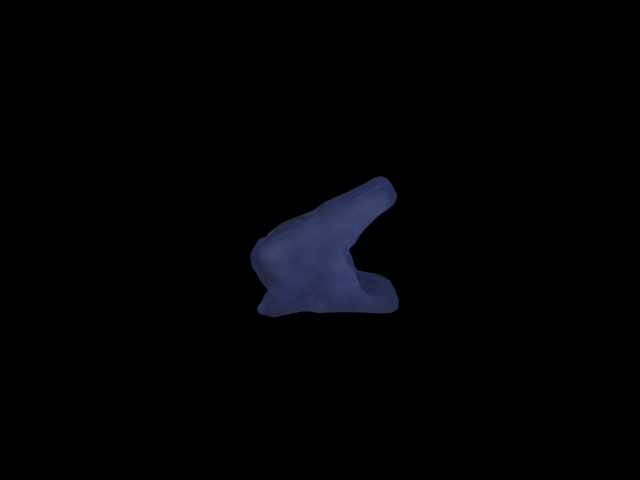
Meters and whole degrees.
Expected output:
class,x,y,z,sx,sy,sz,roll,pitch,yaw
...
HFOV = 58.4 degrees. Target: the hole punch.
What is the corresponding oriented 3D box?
class,x,y,z,sx,sy,sz,roll,pitch,yaw
hole punch,0.004,0.001,0.400,0.101,0.091,0.108,0,7,0
